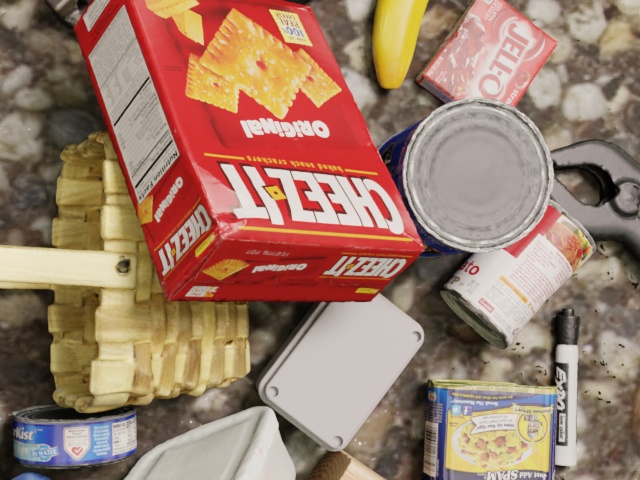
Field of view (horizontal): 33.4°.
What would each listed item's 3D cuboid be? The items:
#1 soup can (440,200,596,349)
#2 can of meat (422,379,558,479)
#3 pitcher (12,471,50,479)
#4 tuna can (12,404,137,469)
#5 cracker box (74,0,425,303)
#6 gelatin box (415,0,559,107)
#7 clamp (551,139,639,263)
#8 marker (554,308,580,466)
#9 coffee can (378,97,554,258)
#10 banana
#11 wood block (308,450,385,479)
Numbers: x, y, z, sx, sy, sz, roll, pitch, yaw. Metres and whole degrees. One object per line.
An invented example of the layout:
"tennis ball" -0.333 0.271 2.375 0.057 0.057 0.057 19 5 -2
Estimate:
"soup can" 0.148 0.023 0.803 0.068 0.068 0.102 44 83 -4
"can of meat" 0.127 0.149 0.801 0.102 0.057 0.084 4 85 -9
"pitcher" -0.261 0.272 0.715 0.242 0.149 0.145 -33 77 -11
"tuna can" -0.171 0.135 0.745 0.086 0.086 0.034 -1 90 -8
"cracker box" -0.046 -0.067 0.680 0.163 0.072 0.214 3 53 -41
"gelatin box" 0.129 -0.138 0.825 0.073 0.030 0.089 36 84 -5
"clamp" 0.237 -0.020 0.831 0.171 0.039 0.120 11 78 -5
"marker" 0.191 0.114 0.830 0.020 0.020 0.121 3 87 -8
"coffee can" 0.093 -0.040 0.761 0.102 0.140 0.103 0 88 -8
"banana" 0.091 -0.209 0.819 0.069 0.037 0.197 39 83 -3
"wood block" 0.073 0.248 0.773 0.206 0.090 0.091 36 82 -5
